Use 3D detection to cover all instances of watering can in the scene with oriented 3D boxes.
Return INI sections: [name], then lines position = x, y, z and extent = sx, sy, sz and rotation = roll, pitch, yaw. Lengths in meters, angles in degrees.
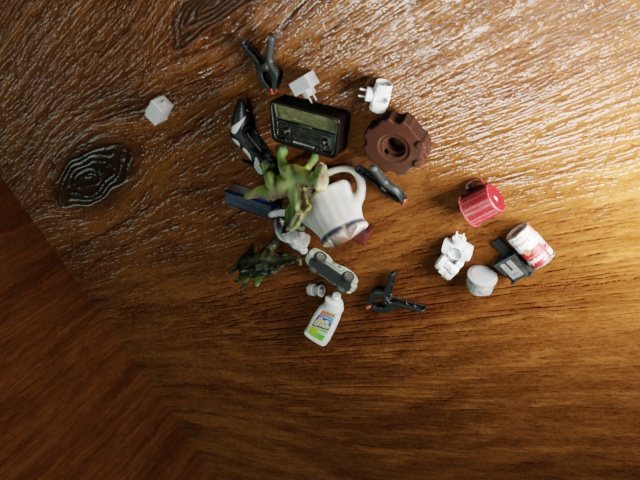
[watering can]
position = 0.005, -0.078, 1.546
extent = 0.344, 0.104, 0.227
rotation = -30, 72, 27

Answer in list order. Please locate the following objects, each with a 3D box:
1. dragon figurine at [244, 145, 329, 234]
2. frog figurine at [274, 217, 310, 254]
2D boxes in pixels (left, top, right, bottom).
[dragon figurine]
position = -0.106, -0.133, 1.530
extent = 0.121, 0.248, 0.404
rotation = 20, 141, -34
[frog figurine]
position = -0.092, -0.022, 1.702
extent = 0.155, 0.123, 0.140
rotation = 95, 151, -48
